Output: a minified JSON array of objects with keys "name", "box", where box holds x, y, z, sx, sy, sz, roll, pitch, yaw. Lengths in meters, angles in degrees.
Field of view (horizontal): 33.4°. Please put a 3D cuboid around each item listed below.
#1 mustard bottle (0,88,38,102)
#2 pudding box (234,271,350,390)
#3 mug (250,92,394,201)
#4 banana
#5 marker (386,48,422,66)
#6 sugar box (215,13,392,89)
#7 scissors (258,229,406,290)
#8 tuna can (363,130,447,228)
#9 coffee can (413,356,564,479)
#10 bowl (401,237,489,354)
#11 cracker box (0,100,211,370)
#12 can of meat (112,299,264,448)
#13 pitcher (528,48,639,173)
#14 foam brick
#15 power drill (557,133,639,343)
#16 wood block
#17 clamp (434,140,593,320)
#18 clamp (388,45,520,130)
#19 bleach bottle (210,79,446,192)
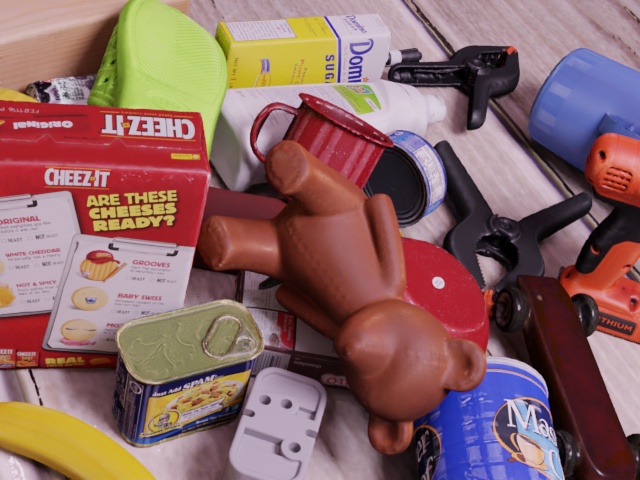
[{"name":"mustard bottle","box":[-0.309,-0.054,0.877,0.096,0.058,0.191,11,42,19]},{"name":"pudding box","box":[-0.015,0.069,0.857,0.113,0.039,0.090,12,42,-9]},{"name":"mug","box":[-0.006,-0.075,0.922,0.117,0.081,0.093,25,14,-17]},{"name":"banana","box":[-0.155,0.163,0.720,0.198,0.037,0.069,40,45,23]},{"name":"marker","box":[0.057,-0.197,1.161,0.120,0.020,0.020,-8,49,-24]},{"name":"sugar box","box":[-0.020,-0.173,1.061,0.176,0.093,0.048,-7,49,-23]},{"name":"scissors","box":[-0.006,0.001,0.911,0.201,0.016,0.096,-10,39,-45]},{"name":"tuna can","box":[0.073,-0.057,0.976,0.086,0.086,0.033,39,46,22]},{"name":"coffee can","box":[0.120,0.167,0.751,0.102,0.103,0.140,8,44,-9]},{"name":"bowl","box":[0.081,0.052,0.855,0.162,0.055,0.162,24,39,-21]},{"name":"cracker box","box":[-0.173,0.003,0.748,0.164,0.214,0.072,2,47,-15]},{"name":"can of meat","box":[-0.098,0.097,0.770,0.101,0.084,0.057,-12,50,-27]},{"name":"pitcher","box":[0.330,-0.093,1.055,0.243,0.149,0.144,34,64,22]},{"name":"foam brick","box":[-0.070,-0.006,0.906,0.078,0.051,0.053,11,46,-6]},{"name":"power drill","box":[0.293,0.006,0.905,0.184,0.188,0.057,20,42,5]},{"name":"wood block","box":[-0.239,-0.201,1.026,0.205,0.091,0.090,-23,56,-34]},{"name":"clamp","box":[0.175,-0.003,0.987,0.164,0.036,0.210,14,45,-2]},{"name":"clamp","box":[0.169,-0.170,1.153,0.171,0.039,0.120,-23,57,-34]},{"name":"bleach bottle","box":[0.016,-0.110,1.030,0.250,0.068,0.103,-10,46,-28]}]
